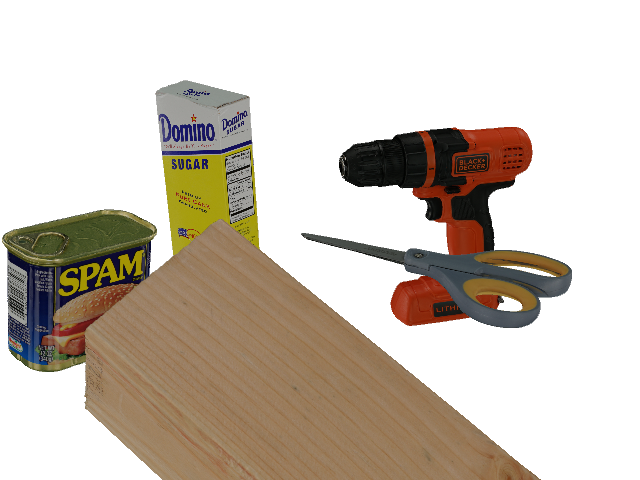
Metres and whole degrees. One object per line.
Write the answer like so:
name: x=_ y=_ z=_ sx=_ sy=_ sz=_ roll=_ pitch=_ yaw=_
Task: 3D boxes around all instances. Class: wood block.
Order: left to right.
wood block: x=-0.005 y=0.099 z=0.497 sx=0.090 sy=0.206 sz=0.090 roll=-42 pitch=-17 yaw=-32

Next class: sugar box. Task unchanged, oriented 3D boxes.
sugar box: x=-0.104 y=-0.054 z=0.995 sx=0.093 sy=0.176 sz=0.048 roll=19 pitch=35 yaw=41

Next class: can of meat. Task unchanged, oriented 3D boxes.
can of meat: x=-0.163 y=0.033 z=0.727 sx=0.058 sy=0.084 sz=0.101 roll=24 pitch=28 yaw=37

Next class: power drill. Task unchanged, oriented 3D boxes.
power drill: x=0.107 y=-0.014 z=1.008 sx=0.184 sy=0.188 sz=0.057 roll=-6 pitch=26 yaw=-12

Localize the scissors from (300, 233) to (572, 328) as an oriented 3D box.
scissors: x=0.074 y=0.025 z=0.752 sx=0.202 sy=0.016 sz=0.096 roll=5 pitch=29 yaw=12
